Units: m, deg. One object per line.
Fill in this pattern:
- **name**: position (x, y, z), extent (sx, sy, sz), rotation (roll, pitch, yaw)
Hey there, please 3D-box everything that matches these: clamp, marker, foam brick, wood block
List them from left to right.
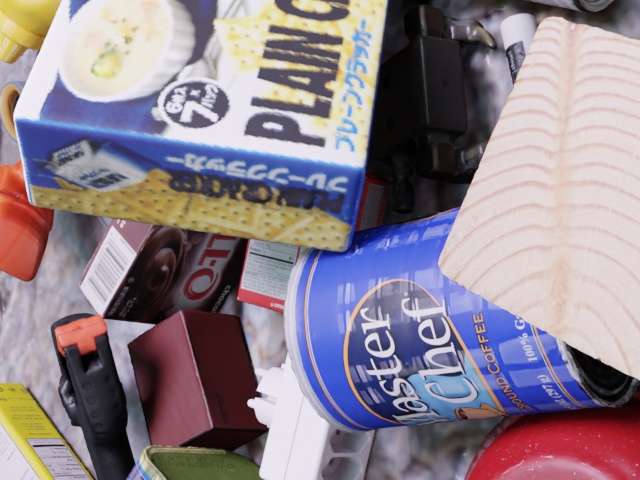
- **clamp**: position (-0.134, 0.106, 0.649), extent (0.120, 0.039, 0.171), rotation (57, 160, 19)
- **foam brick**: position (-0.074, 0.088, 0.643), extent (0.051, 0.052, 0.078), rotation (-32, 63, 29)
- **marker**: position (0.112, -0.058, 0.546), extent (0.020, 0.020, 0.121), rotation (-19, 70, 34)
- **wood block**: position (0.146, 0.001, 0.389), extent (0.090, 0.205, 0.091), rotation (29, 100, 38)

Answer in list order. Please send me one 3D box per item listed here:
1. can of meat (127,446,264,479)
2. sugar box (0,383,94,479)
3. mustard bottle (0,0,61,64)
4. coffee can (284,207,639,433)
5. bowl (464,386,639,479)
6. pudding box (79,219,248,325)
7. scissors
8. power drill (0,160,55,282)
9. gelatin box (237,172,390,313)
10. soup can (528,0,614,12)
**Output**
- **can of meat**: position (-0.077, 0.165, 0.601), extent (0.058, 0.101, 0.084), rotation (37, 102, 35)
- **sugar box**: position (-0.197, 0.186, 0.727), extent (0.176, 0.048, 0.093), rotation (41, 107, 32)
- **mustard bottle**: position (-0.182, -0.211, 0.775), extent (0.192, 0.058, 0.096), rotation (-53, 46, 13)
- **coffee can**: position (0.068, 0.035, 0.509), extent (0.141, 0.102, 0.103), rotation (-13, 74, 36)
- **bowl**: position (0.118, 0.143, 0.481), extent (0.162, 0.055, 0.162), rotation (-8, 77, 37)
- **pudding box**: position (-0.080, -0.002, 0.642), extent (0.039, 0.089, 0.114), rotation (46, 110, 36)
- **scissors**: position (-0.176, -0.080, 0.779), extent (0.202, 0.016, 0.096), rotation (37, 104, 36)
- **power drill**: position (-0.149, -0.065, 0.677), extent (0.188, 0.057, 0.184), rotation (-47, 23, 12)
- **gelatin box**: position (-0.004, 0.001, 0.615), extent (0.073, 0.030, 0.089), rotation (13, 92, 34)
- **soup can**: position (0.102, -0.157, 0.542), extent (0.102, 0.068, 0.068), rotation (23, 96, 38)
